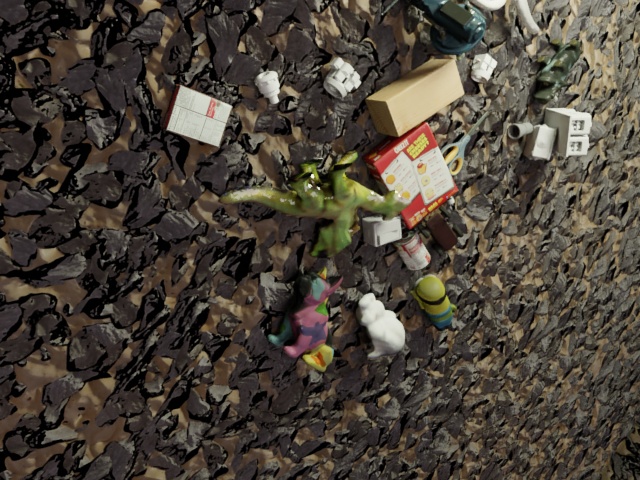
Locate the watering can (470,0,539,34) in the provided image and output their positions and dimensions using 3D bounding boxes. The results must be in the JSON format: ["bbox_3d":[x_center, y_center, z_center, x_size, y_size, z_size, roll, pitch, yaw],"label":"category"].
[{"bbox_3d":[0.434,-0.646,1.217,0.346,0.105,0.223,15,96,-33],"label":"watering can"}]

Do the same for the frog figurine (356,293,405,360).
[{"bbox_3d":[0.155,0.210,1.309,0.138,0.122,0.158,-21,110,-60],"label":"frog figurine"}]

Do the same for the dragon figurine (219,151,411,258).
[{"bbox_3d":[0.003,-0.058,1.148,0.411,0.124,0.238,-16,117,-7],"label":"dragon figurine"}]
